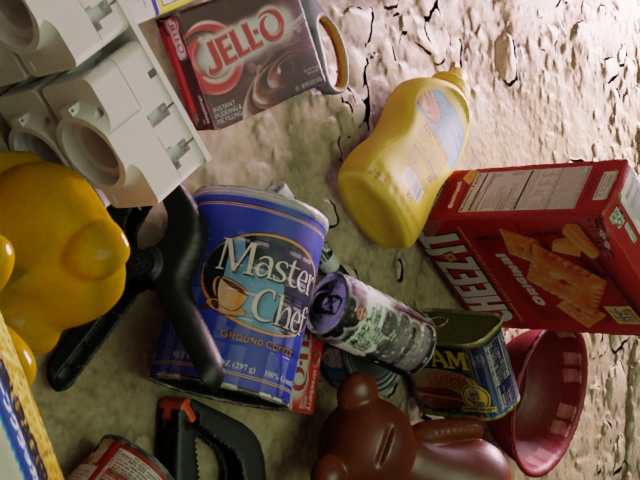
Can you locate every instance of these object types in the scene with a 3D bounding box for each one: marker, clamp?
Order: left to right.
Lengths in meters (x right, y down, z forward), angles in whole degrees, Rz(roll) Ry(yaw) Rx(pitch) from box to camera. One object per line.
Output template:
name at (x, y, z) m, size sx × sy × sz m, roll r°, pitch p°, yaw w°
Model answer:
clamp at (-0.126, 0.027, 0.720) m, size 0.039 × 0.120 × 0.171 m, roll 76°, pitch 8°, yaw -64°
clamp at (-0.071, 0.212, 0.795) m, size 0.164 × 0.036 × 0.210 m, roll -48°, pitch 119°, yaw -37°
marker at (-0.006, 0.001, 0.887) m, size 0.121 × 0.020 × 0.020 m, roll 54°, pitch 52°, yaw -30°

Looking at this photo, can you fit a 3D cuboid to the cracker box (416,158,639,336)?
cracker box at (0.204, 0.012, 0.969) m, size 0.164 × 0.214 × 0.072 m, roll 52°, pitch 55°, yaw -32°

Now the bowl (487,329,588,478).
bowl at (0.210, 0.154, 1.075) m, size 0.161 × 0.055 × 0.162 m, roll -14°, pitch 109°, yaw -49°

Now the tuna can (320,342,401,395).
tuna can at (0.037, 0.090, 0.918) m, size 0.085 × 0.034 × 0.086 m, roll 2°, pitch 87°, yaw -47°

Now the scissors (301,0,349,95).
scissors at (-0.029, -0.206, 0.873) m, size 0.096 × 0.016 × 0.201 m, roll -40°, pitch 116°, yaw -40°

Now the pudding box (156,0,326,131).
pudding box at (-0.059, -0.143, 0.811) m, size 0.113 × 0.039 × 0.090 m, roll -29°, pitch 110°, yaw -34°

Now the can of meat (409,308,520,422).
can of meat at (0.124, 0.113, 0.962) m, size 0.057 × 0.102 × 0.084 m, roll -36°, pitch 116°, yaw -41°

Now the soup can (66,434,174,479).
soup can at (-0.147, 0.186, 0.692) m, size 0.102 × 0.069 × 0.068 m, roll -50°, pitch 123°, yaw -35°

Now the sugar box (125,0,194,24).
sugar box at (-0.124, -0.205, 0.751) m, size 0.175 × 0.048 × 0.093 m, roll -33°, pitch 111°, yaw -39°

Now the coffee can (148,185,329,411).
coffee can at (-0.057, 0.043, 0.769) m, size 0.102 × 0.103 × 0.140 m, roll 26°, pitch 70°, yaw -43°

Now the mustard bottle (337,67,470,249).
mustard bottle at (0.088, -0.090, 0.963) m, size 0.096 × 0.058 × 0.191 m, roll 54°, pitch 53°, yaw -31°

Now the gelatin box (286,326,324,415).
gelatin box at (-0.031, 0.089, 0.847) m, size 0.073 × 0.030 × 0.089 m, roll 22°, pitch 73°, yaw -45°

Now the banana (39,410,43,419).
banana at (-0.245, 0.127, 0.612) m, size 0.197 × 0.037 × 0.069 m, roll 12°, pitch 80°, yaw -46°
